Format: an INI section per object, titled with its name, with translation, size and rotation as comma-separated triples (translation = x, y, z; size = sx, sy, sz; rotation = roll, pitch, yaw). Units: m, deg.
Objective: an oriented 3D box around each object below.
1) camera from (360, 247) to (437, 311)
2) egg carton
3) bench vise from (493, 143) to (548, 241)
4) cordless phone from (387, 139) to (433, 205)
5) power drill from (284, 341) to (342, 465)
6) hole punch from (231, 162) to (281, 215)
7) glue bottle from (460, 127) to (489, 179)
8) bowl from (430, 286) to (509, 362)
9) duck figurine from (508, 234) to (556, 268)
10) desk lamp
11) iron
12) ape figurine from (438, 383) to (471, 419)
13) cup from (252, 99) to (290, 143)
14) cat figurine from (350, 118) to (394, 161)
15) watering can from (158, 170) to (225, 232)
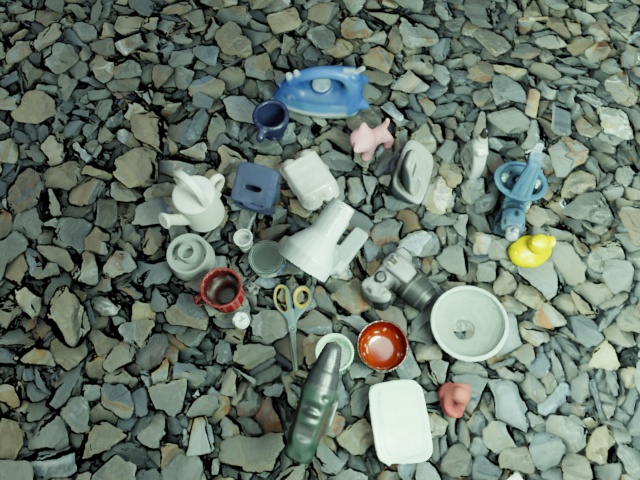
[camera]
translation = 0.182, 0.103, 1.278
size = 0.136, 0.101, 0.143
rotation = 41, 76, 15
[egg carton]
translation = -0.024, -0.146, 1.392
size = 0.107, 0.069, 0.150
rotation = -31, 72, -9
[bench vise]
translation = 0.462, -0.107, 1.284
size = 0.121, 0.220, 0.207
rotation = -4, 70, 1
[cordless phone]
translation = 0.219, -0.179, 1.336
size = 0.094, 0.185, 0.148
rotation = 15, 71, 7
[power drill]
translation = -0.007, 0.326, 1.144
size = 0.075, 0.208, 0.230
rotation = 16, 71, 8
[hole punch]
translation = -0.153, -0.123, 1.376
size = 0.108, 0.091, 0.101
rotation = 15, 71, 7
[glue bottle]
translation = 0.372, -0.214, 1.351
size = 0.037, 0.173, 0.078
rotation = -14, 70, -3
[bowl]
translation = 0.321, 0.189, 1.257
size = 0.167, 0.075, 0.167
rotation = 0, 70, 2
[duck figurine]
translation = 0.488, 0.017, 1.309
size = 0.104, 0.086, 0.077
rotation = -13, 70, -3
[desk lamp]
translation = 0.012, 0.005, 1.259
size = 0.117, 0.213, 0.203
rotation = 34, 74, 13
[iron]
translation = -0.003, -0.392, 1.443
size = 0.258, 0.141, 0.118
rotation = -1, 70, 2
[ape figurine]
translation = 0.287, 0.329, 1.197
size = 0.078, 0.092, 0.076
rotation = -36, 73, -11
[cup]
translation = -0.123, -0.278, 1.430
size = 0.091, 0.095, 0.118
rotation = 21, 72, 9
[cat figurine]
translation = 0.122, -0.253, 1.402
size = 0.128, 0.118, 0.067
rotation = -35, 72, -10
[watering can]
translation = -0.290, -0.091, 1.313
size = 0.100, 0.194, 0.173
rotation = 20, 72, 9
